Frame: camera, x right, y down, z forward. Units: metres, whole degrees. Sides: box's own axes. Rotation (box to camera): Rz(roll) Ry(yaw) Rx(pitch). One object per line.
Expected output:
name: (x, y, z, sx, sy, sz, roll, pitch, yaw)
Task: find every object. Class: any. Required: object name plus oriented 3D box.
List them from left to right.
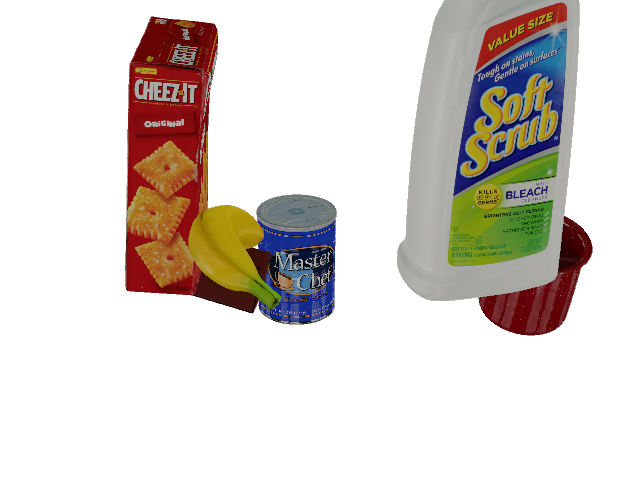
cracker box: (-0.136, -0.081, 0.986, 0.072, 0.214, 0.164, 5, 25, -5)
banana: (-0.070, 0.004, 0.814, 0.037, 0.069, 0.198, -43, 15, 7)
foam brick: (-0.099, 0.035, 1.152, 0.078, 0.051, 0.053, 17, 30, 2)
coffee can: (-0.031, 0.024, 1.392, 0.103, 0.140, 0.103, 0, 26, 0)
bleach bottle: (0.098, -0.090, 0.620, 0.102, 0.251, 0.068, -7, 28, -11)
mug: (0.180, 0.023, 0.957, 0.093, 0.081, 0.117, -18, 43, -26)
